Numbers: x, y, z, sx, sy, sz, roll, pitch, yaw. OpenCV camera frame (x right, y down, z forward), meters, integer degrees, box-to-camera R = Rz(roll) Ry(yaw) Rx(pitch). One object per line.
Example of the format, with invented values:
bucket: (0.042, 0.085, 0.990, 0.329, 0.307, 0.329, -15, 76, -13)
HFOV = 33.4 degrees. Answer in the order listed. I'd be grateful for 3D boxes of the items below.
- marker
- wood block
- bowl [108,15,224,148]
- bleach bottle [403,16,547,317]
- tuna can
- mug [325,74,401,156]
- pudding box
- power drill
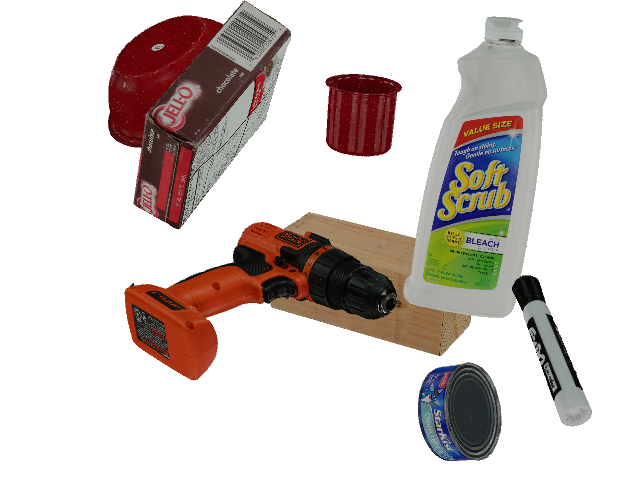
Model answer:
marker: (0.143, 0.065, 0.670, 0.020, 0.020, 0.121, 0, 39, -8)
wood block: (0.056, 0.044, 1.166, 0.206, 0.091, 0.090, 15, 27, 25)
bowl: (-0.135, -0.158, 0.980, 0.162, 0.162, 0.055, 0, -44, 32)
bleach bottle: (0.134, -0.064, 0.913, 0.103, 0.251, 0.068, 9, 18, 15)
tuna can: (0.124, 0.153, 0.951, 0.034, 0.086, 0.085, -14, -9, 40)
mug: (0.056, -0.156, 1.315, 0.093, 0.081, 0.117, 17, 26, 27)
pudding box: (-0.066, -0.074, 0.640, 0.039, 0.113, 0.090, 32, -33, 5)
power drill: (-0.054, 0.050, 0.899, 0.187, 0.057, 0.185, -23, 29, -36)
